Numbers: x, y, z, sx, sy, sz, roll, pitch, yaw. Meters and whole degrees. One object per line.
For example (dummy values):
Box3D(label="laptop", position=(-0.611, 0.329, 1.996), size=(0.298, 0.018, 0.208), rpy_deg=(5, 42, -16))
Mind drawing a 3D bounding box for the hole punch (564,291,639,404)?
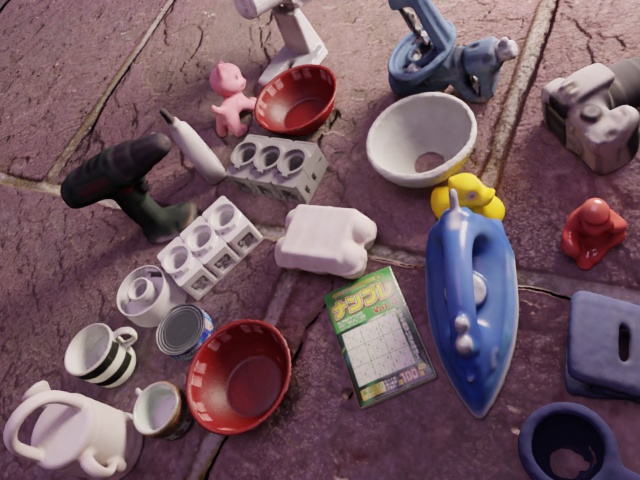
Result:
Box3D(label="hole punch", position=(0.323, 0.116, 0.628), size=(0.100, 0.091, 0.109), rpy_deg=(2, 61, 25))

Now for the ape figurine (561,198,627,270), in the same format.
Box3D(label="ape figurine", position=(0.336, -0.017, 0.705), size=(0.077, 0.092, 0.076), rpy_deg=(-8, 57, 20))

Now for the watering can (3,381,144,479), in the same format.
Box3D(label="watering can", position=(-0.343, 0.259, 0.775), size=(0.172, 0.195, 0.101), rpy_deg=(7, 64, 28))

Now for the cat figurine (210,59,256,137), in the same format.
Box3D(label="cat figurine", position=(-0.176, -0.277, 1.084), size=(0.067, 0.118, 0.128), rpy_deg=(0, 60, 25))

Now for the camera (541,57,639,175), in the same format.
Box3D(label="camera", position=(0.393, -0.188, 0.781), size=(0.137, 0.101, 0.143), rpy_deg=(-30, 52, 4))

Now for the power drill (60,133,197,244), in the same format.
Box3D(label="power drill", position=(-0.300, -0.082, 0.960), size=(0.229, 0.209, 0.075), rpy_deg=(-14, 55, 16))

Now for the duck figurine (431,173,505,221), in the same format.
Box3D(label="duck figurine", position=(0.200, -0.060, 0.798), size=(0.104, 0.086, 0.077), rpy_deg=(18, 69, 32))

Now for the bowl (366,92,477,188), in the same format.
Box3D(label="bowl", position=(0.158, -0.139, 0.873), size=(0.167, 0.075, 0.167), rpy_deg=(-11, 56, 18))

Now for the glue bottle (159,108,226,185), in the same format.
Box3D(label="glue bottle", position=(-0.229, -0.172, 1.007), size=(0.037, 0.174, 0.078), rpy_deg=(-34, 52, 1))

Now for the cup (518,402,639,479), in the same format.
Box3D(label="cup", position=(0.266, 0.227, 0.582), size=(0.117, 0.095, 0.092), rpy_deg=(21, 70, 33))

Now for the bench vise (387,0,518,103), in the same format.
Box3D(label="bench vise", position=(0.187, -0.314, 0.878), size=(0.207, 0.220, 0.121), rpy_deg=(-10, 57, 19))

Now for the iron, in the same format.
Box3D(label="iron", position=(0.177, 0.070, 0.692), size=(0.118, 0.142, 0.258), rpy_deg=(-8, 57, 20))

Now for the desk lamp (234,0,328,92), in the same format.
Box3D(label="desk lamp", position=(-0.063, -0.420, 1.061), size=(0.117, 0.214, 0.203), rpy_deg=(22, 71, 33))

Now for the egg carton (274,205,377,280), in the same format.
Box3D(label="egg carton", position=(0.008, 0.003, 0.856), size=(0.149, 0.070, 0.107), rpy_deg=(6, 63, 27))
